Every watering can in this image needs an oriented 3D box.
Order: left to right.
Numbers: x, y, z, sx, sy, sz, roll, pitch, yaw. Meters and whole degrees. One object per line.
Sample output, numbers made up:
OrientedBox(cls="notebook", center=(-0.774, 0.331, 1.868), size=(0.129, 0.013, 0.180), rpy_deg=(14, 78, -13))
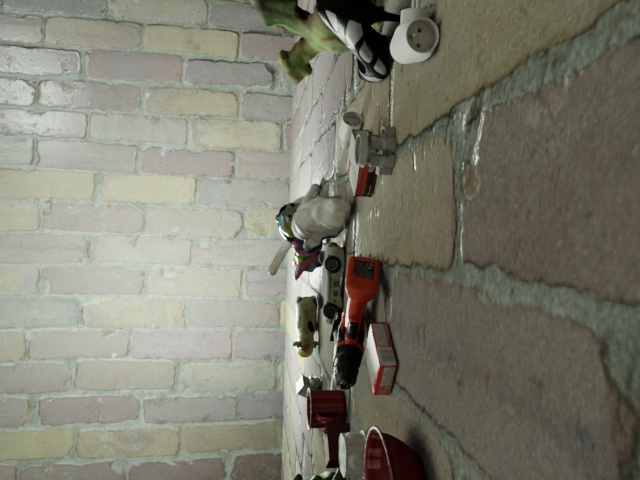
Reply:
OrientedBox(cls="watering can", center=(-0.087, -0.026, 1.701), size=(0.352, 0.104, 0.221), rpy_deg=(-63, -4, -16))

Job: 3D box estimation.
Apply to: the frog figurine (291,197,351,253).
OrientedBox(cls="frog figurine", center=(0.004, -0.059, 1.181), size=(0.156, 0.138, 0.125), rpy_deg=(103, 150, -60))

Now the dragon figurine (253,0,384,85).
OrientedBox(cls="dragon figurine", center=(-0.008, -0.437, 0.984), size=(0.403, 0.243, 0.124), rpy_deg=(105, 170, -67))
